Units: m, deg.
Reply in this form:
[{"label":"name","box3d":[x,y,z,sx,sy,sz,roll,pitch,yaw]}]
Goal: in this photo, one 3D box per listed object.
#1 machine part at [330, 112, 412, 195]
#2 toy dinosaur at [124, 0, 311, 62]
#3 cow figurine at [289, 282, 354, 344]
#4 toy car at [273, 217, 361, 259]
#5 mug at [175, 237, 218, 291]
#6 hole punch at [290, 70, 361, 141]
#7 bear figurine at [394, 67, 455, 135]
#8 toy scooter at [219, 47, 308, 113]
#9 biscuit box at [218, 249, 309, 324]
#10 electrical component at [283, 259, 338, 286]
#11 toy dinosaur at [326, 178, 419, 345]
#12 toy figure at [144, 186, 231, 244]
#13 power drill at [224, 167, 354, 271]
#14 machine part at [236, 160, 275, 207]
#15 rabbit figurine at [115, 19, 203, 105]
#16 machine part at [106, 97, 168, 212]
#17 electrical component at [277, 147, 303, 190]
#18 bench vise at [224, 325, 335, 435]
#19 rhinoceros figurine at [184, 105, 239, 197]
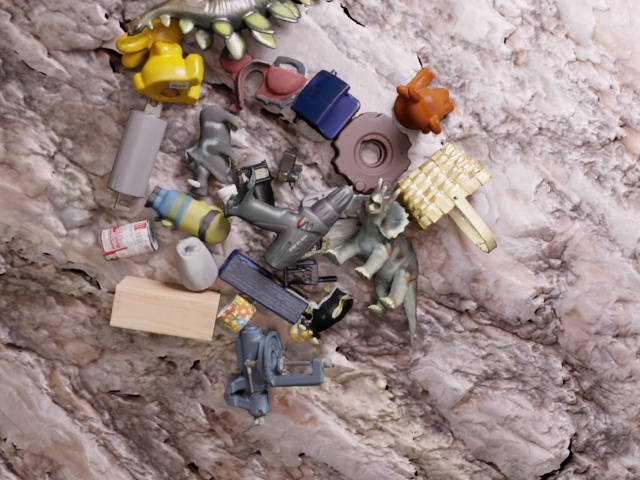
[{"label":"machine part","box3d":[0.111,-0.187,1.160,0.179,0.056,0.179,-1,97,-7]},{"label":"toy dinosaur","box3d":[-0.145,-0.463,1.043,0.471,0.105,0.198,-28,88,-18]},{"label":"cow figurine","box3d":[0.004,0.173,1.182,0.068,0.098,0.167,42,92,-17]},{"label":"toy car","box3d":[-0.002,-0.004,1.174,0.202,0.056,0.073,-9,99,-5]},{"label":"mug","box3d":[-0.265,0.035,1.119,0.081,0.107,0.110,-24,60,-17]},{"label":"hole punch","box3d":[0.005,-0.284,1.100,0.116,0.092,0.142,42,97,19]},{"label":"bear figurine","box3d":[0.219,-0.281,1.087,0.132,0.196,0.120,-38,99,0]},{"label":"toy scooter","box3d":[-0.123,-0.317,1.103,0.184,0.075,0.135,14,96,-5]},{"label":"biscuit box","box3d":[-0.123,0.101,1.174,0.202,0.059,0.063,35,95,-11]},{"label":"electrical component","box3d":[-0.022,0.071,1.174,0.119,0.075,0.047,-3,98,-2]},{"label":"toy dinosaur","box3d":[0.151,0.043,1.161,0.192,0.131,0.404,-49,129,-17]},{"label":"toy figure","box3d":[-0.273,-0.049,1.118,0.180,0.089,0.082,29,100,-12]},{"label":"power drill","box3d":[-0.072,-0.062,1.077,0.207,0.086,0.232,30,107,-28]},{"label":"machine part","box3d":[-0.129,-0.096,1.156,0.084,0.039,0.138,-20,99,-12]},{"label":"rabbit figurine","box3d":[-0.313,-0.365,1.064,0.162,0.122,0.173,-2,80,-8]},{"label":"machine part","box3d":[-0.373,-0.176,1.094,0.079,0.079,0.243,20,97,-9]},{"label":"electrical component","box3d":[-0.060,-0.149,1.125,0.045,0.102,0.078,19,106,0]},{"label":"bench vise","box3d":[-0.091,0.295,1.168,0.241,0.128,0.223,-5,80,12]},{"label":"rhinoceros figurine","box3d":[-0.224,-0.182,1.112,0.112,0.073,0.190,10,97,-9]}]
